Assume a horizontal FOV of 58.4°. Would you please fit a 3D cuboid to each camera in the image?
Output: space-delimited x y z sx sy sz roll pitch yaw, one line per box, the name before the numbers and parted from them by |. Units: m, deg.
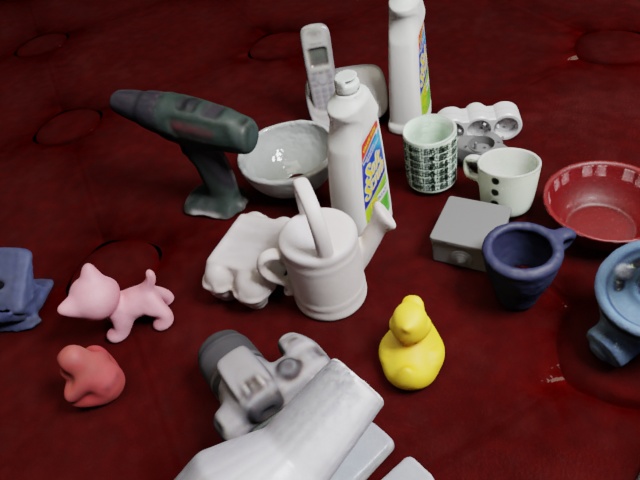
camera | -0.073 0.150 0.653 0.143 0.101 0.136 -33 48 -19

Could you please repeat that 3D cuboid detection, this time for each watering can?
watering can | 0.006 0.001 0.717 0.173 0.194 0.100 -33 48 -19

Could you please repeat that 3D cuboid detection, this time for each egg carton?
egg carton | -0.090 0.025 0.804 0.107 0.069 0.150 11 49 22

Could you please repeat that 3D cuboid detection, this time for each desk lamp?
desk lamp | -0.007 0.209 0.499 0.203 0.214 0.117 -38 49 -23

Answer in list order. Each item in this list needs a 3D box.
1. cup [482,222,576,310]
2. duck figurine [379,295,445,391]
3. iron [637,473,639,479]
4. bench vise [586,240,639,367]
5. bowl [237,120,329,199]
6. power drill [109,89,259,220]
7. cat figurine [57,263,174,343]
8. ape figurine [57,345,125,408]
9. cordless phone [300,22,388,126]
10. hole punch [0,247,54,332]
cup | 0.254 0.034 0.699 0.118 0.095 0.091 -22 45 -9
duck figurine | 0.104 0.113 0.661 0.077 0.086 0.104 2 46 15
iron | 0.396 0.161 0.507 0.258 0.142 0.118 -24 45 -11
bench vise | 0.376 0.016 0.600 0.208 0.220 0.121 -39 50 -24
bowl | -0.046 -0.120 0.935 0.167 0.075 0.167 -6 45 7
power drill | -0.195 -0.134 0.887 0.229 0.209 0.076 7 48 19
cat figurine | -0.271 0.076 0.760 0.128 0.118 0.067 -18 45 -5
ape figurine | -0.286 0.159 0.698 0.076 0.092 0.078 14 50 25
cordless phone | 0.040 -0.295 1.011 0.147 0.185 0.094 -12 44 1
hole punch | -0.458 0.072 0.824 0.108 0.091 0.101 -5 45 8
